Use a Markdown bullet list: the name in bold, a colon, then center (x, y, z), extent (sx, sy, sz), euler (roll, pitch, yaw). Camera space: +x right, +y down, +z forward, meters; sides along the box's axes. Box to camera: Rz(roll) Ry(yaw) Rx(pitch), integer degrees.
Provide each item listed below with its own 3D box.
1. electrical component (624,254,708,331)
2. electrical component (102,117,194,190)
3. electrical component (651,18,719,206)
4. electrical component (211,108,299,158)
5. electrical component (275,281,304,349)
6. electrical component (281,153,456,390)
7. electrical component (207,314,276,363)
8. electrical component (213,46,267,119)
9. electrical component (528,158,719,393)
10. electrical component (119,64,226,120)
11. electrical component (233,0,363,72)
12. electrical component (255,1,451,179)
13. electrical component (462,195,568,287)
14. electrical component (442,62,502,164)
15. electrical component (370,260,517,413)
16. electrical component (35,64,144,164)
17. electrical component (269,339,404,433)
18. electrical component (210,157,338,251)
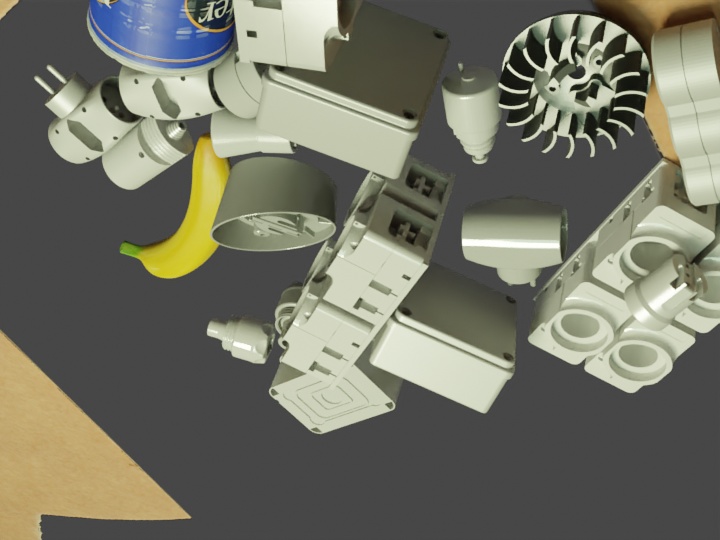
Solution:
- **electrical component**: center (0.220, 0.015, 0.771), extent (0.040, 0.040, 0.046), euler (33, 130, -14)
- **electrical component**: center (-0.171, -0.102, 0.884), extent (0.081, 0.043, 0.043), euler (-26, 121, 38)
- **electrical component**: center (0.247, -0.105, 0.718), extent (0.074, 0.052, 0.138), euler (-8, 131, 27)
- **electrical component**: center (-0.079, -0.110, 0.845), extent (0.065, 0.044, 0.044), euler (2, 135, 11)
- **electrical component**: center (-0.057, 0.044, 0.977), extent (0.043, 0.062, 0.043), euler (11, 136, 10)
- **electrical component**: center (0.000, 0.000, 0.879), extent (0.060, 0.105, 0.186), euler (27, 137, -7)
- **electrical component**: center (-0.115, 0.063, 1.032), extent (0.062, 0.043, 0.043), euler (16, 137, 7)
- **electrical component**: center (-0.075, -0.144, 0.799), extent (0.047, 0.055, 0.055), euler (-21, 124, 40)
- **electrical component**: center (0.225, 0.014, 0.843), extent (0.105, 0.060, 0.186), euler (27, 137, -7)
- **electrical component**: center (-0.146, -0.157, 0.818), extent (0.077, 0.043, 0.079), euler (0, 134, 20)
- **electrical component**: center (-0.023, -0.200, 0.650), extent (0.062, 0.150, 0.089), euler (10, 137, 12)
- **electrical component**: center (-0.004, -0.131, 0.744), extent (0.109, 0.108, 0.056), euler (20, 140, 0)
- **electrical component**: center (0.126, -0.016, 0.860), extent (0.077, 0.044, 0.079), euler (2, 135, 18)
- **electrical component**: center (0.083, -0.112, 0.782), extent (0.040, 0.040, 0.078), euler (3, 135, 18)
- **electrical component**: center (0.072, 0.051, 0.896), extent (0.109, 0.108, 0.056), euler (24, 120, -4)
- **electrical component**: center (-0.228, -0.134, 0.873), extent (0.077, 0.043, 0.079), euler (-26, 121, 38)
- **electrical component**: center (-0.020, 0.101, 1.025), extent (0.113, 0.057, 0.078), euler (-24, 122, 37)
- **electrical component**: center (-0.067, -0.048, 0.872), extent (0.099, 0.064, 0.099), euler (7, 158, 3)
